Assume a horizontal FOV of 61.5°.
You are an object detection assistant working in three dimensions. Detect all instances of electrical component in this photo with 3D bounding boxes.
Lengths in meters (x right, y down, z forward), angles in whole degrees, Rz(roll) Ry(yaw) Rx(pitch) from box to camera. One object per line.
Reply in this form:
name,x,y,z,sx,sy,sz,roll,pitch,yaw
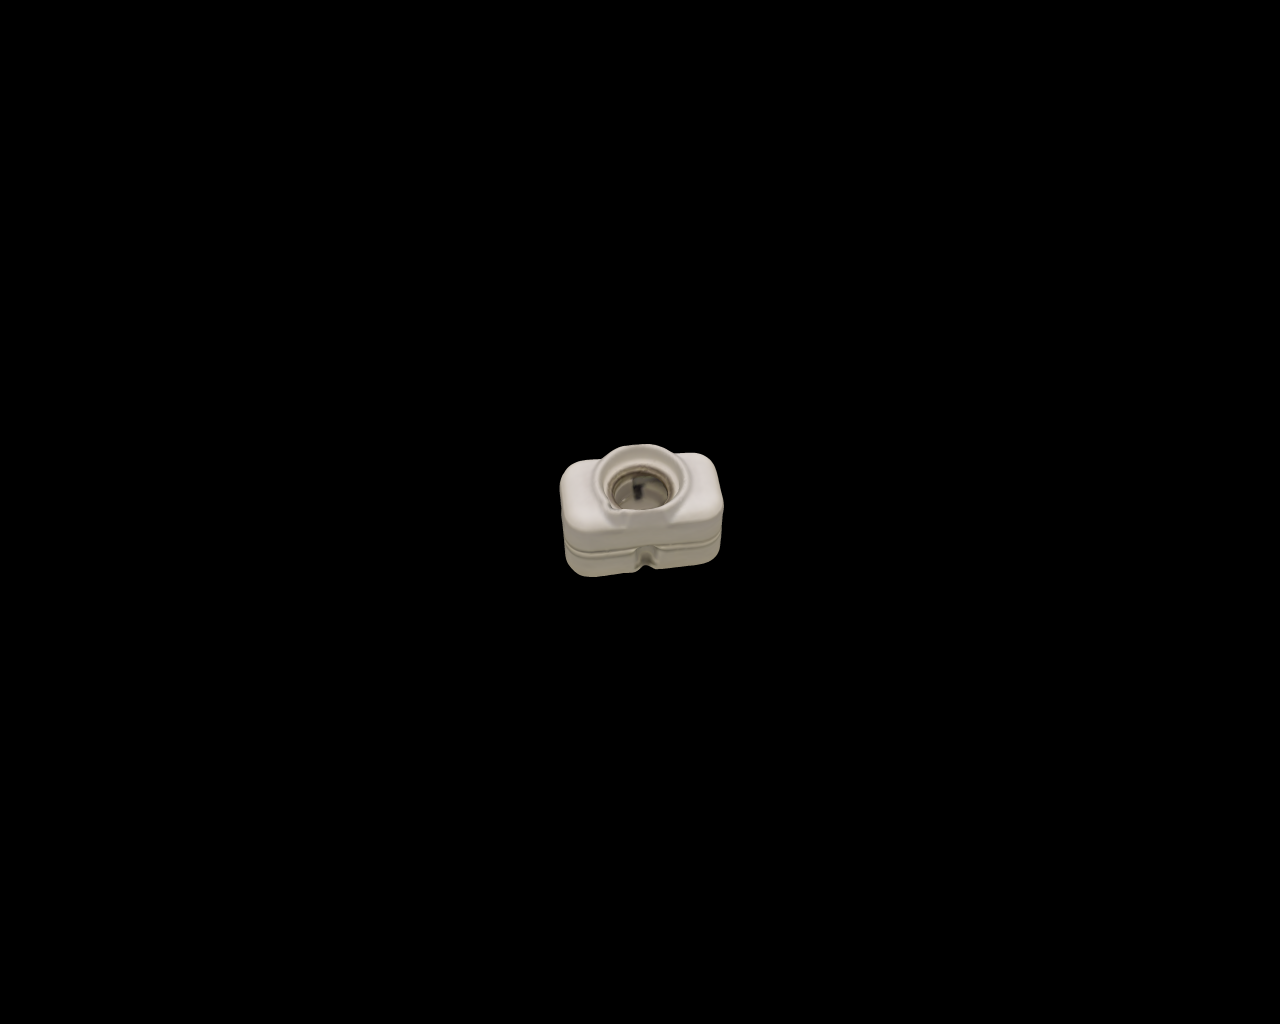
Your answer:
electrical component,0.001,-0.003,0.650,0.095,0.054,0.059,-5,-37,-4
